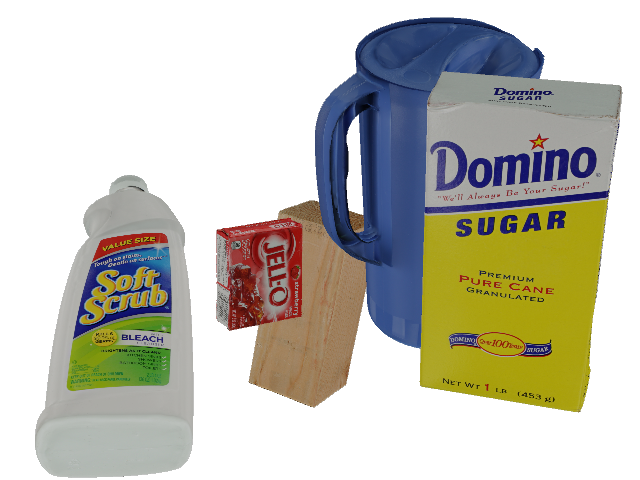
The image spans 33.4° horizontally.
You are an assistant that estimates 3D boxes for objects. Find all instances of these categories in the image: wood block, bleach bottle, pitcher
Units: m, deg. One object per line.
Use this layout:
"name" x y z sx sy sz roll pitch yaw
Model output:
"wood block" -0.008 0.069 1.213 0.090 0.206 0.090 18 18 22
"bleach bottle" -0.144 0.045 0.760 0.102 0.068 0.251 0 44 -11
"pitcher" 0.082 -0.036 0.816 0.149 0.243 0.145 7 34 11

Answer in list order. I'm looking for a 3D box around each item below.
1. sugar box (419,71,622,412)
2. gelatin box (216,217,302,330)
"sugar box" 0.101 0.003 0.561 0.093 0.176 0.048 7 33 16
"gelatin box" -0.053 0.029 0.936 0.073 0.089 0.030 -9 22 -29
